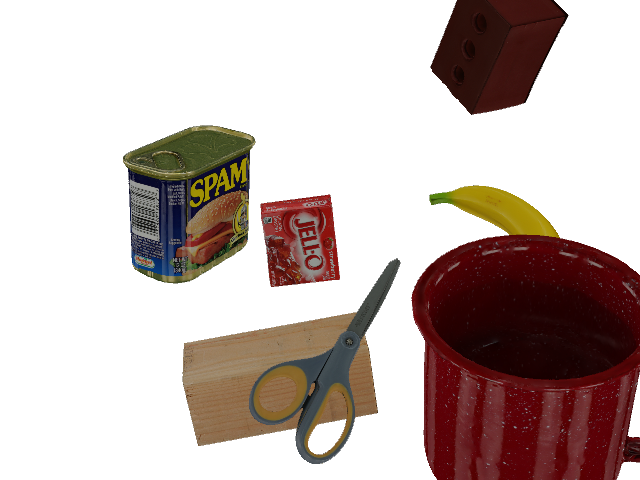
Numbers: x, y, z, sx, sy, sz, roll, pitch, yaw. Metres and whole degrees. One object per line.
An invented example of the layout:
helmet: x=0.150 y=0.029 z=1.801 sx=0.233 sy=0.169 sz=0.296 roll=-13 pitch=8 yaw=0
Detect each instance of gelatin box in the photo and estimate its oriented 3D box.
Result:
gelatin box: x=-0.021 y=0.001 z=1.092 sx=0.073 sy=0.089 sz=0.030 roll=-6 pitch=28 yaw=-1

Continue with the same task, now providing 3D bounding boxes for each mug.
mug: x=0.094 y=0.058 z=0.421 sx=0.117 sy=0.081 sz=0.093 roll=7 pitch=36 yaw=14

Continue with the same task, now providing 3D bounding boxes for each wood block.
wood block: x=-0.047 y=0.157 z=1.215 sx=0.206 sy=0.091 sz=0.090 roll=-10 pitch=25 yaw=-1

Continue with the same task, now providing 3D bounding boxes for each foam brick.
foam brick: x=0.117 y=-0.132 z=0.710 sx=0.051 sy=0.053 sz=0.078 roll=-18 pitch=-34 yaw=-30

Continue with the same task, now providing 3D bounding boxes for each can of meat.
can of meat: x=-0.092 y=-0.027 z=0.761 sx=0.058 sy=0.084 sz=0.101 roll=16 pitch=27 yaw=26

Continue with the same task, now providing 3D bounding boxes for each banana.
banana: x=0.193 y=-0.011 z=1.073 sx=0.069 sy=0.037 sz=0.198 roll=-34 pitch=39 yaw=-13

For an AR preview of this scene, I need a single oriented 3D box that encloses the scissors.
scissors: x=0.003 y=0.088 z=0.892 sx=0.096 sy=0.201 sz=0.016 roll=16 pitch=-31 yaw=-2
